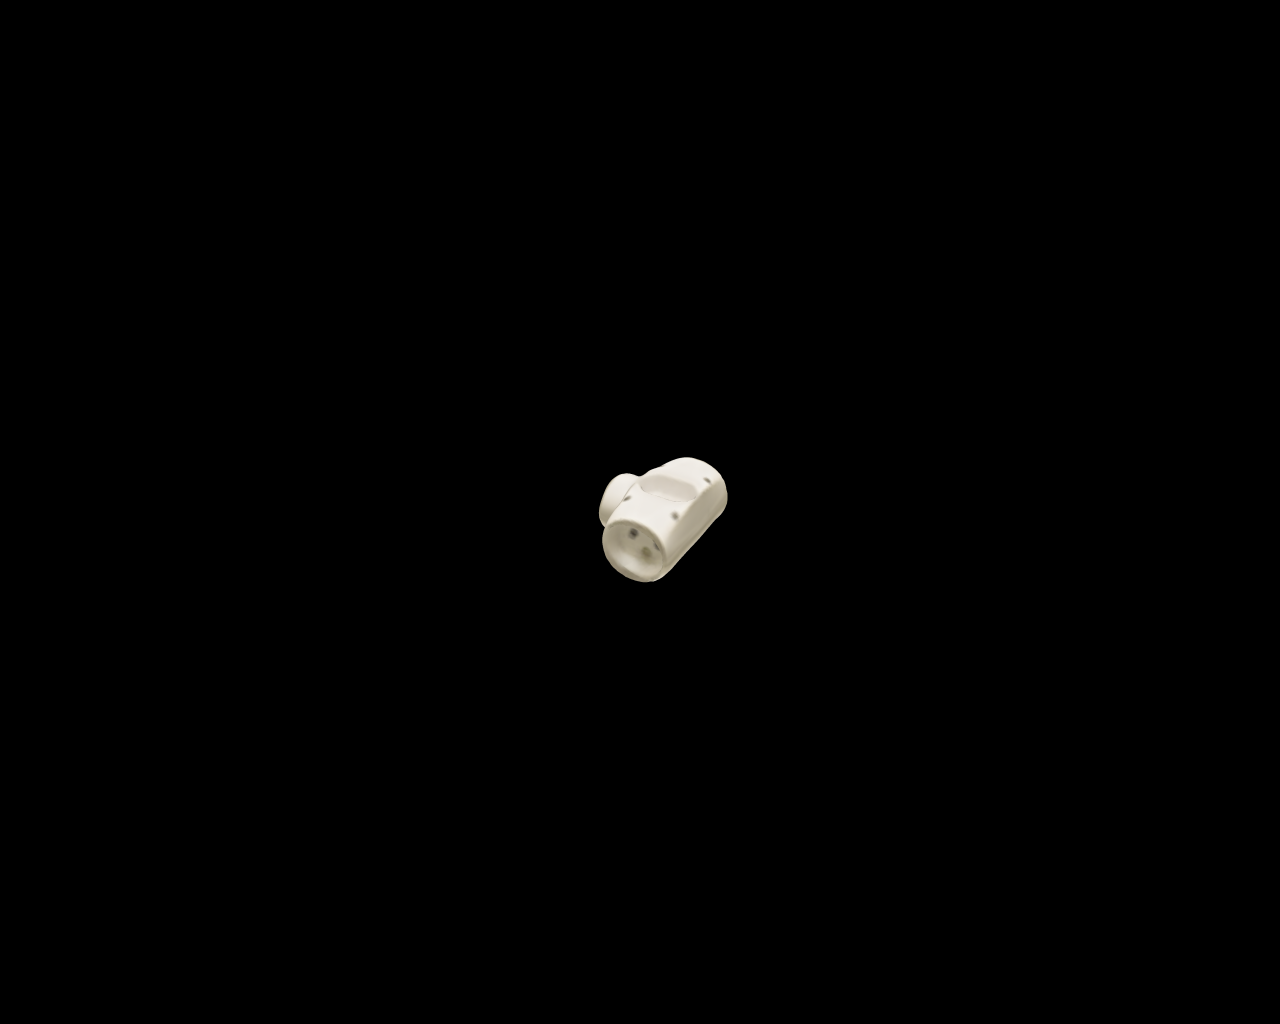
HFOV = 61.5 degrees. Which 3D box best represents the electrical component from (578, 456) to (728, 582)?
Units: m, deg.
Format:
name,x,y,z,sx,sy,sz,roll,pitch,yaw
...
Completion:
name,x,y,z,sx,sy,sz,roll,pitch,yaw
electrical component,0.001,-0.003,0.650,0.079,0.043,0.077,20,41,25
